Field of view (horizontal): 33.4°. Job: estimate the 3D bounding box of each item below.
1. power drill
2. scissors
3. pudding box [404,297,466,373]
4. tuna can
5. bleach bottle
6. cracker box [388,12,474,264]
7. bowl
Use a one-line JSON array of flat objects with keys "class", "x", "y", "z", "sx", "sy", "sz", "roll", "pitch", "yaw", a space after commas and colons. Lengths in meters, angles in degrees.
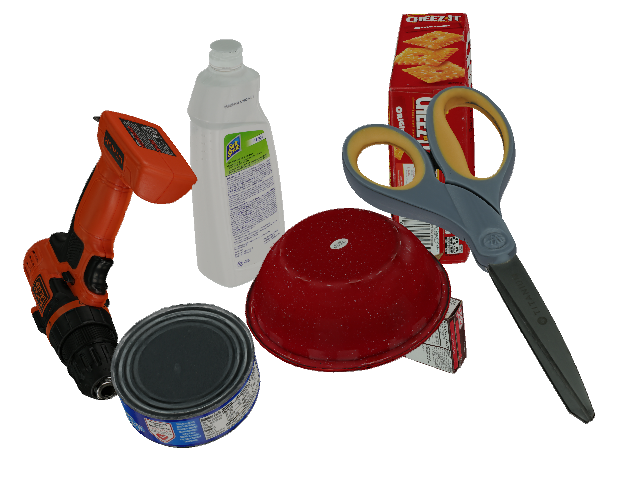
[{"class": "power drill", "x": -0.168, "y": 0.007, "z": 0.840, "sx": 0.057, "sy": 0.188, "sz": 0.185, "roll": 14, "pitch": 25, "yaw": -40}, {"class": "scissors", "x": 0.060, "y": 0.000, "z": 0.498, "sx": 0.096, "sy": 0.201, "sz": 0.016, "roll": -6, "pitch": -41, "yaw": 4}, {"class": "pudding box", "x": 0.109, "y": 0.095, "z": 1.217, "sx": 0.114, "sy": 0.090, "sz": 0.039, "roll": 15, "pitch": 46, "yaw": 28}, {"class": "tuna can", "x": -0.080, "y": 0.080, "z": 0.638, "sx": 0.086, "sy": 0.086, "sz": 0.034, "roll": 0, "pitch": -44, "yaw": 9}, {"class": "bleach bottle", "x": -0.081, "y": -0.080, "z": 1.055, "sx": 0.068, "sy": 0.251, "sz": 0.102, "roll": 28, "pitch": 43, "yaw": 34}, {"class": "cracker box", "x": 0.104, "y": -0.099, "z": 0.966, "sx": 0.072, "sy": 0.164, "sz": 0.213, "roll": 0, "pitch": 27, "yaw": 9}, {"class": "bowl", "x": 0.018, "y": 0.024, "z": 0.815, "sx": 0.162, "sy": 0.055, "sz": 0.162, "roll": -6, "pitch": 39, "yaw": 5}]
